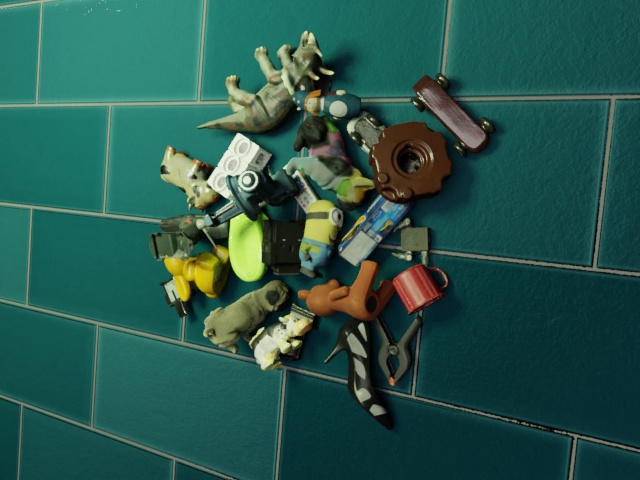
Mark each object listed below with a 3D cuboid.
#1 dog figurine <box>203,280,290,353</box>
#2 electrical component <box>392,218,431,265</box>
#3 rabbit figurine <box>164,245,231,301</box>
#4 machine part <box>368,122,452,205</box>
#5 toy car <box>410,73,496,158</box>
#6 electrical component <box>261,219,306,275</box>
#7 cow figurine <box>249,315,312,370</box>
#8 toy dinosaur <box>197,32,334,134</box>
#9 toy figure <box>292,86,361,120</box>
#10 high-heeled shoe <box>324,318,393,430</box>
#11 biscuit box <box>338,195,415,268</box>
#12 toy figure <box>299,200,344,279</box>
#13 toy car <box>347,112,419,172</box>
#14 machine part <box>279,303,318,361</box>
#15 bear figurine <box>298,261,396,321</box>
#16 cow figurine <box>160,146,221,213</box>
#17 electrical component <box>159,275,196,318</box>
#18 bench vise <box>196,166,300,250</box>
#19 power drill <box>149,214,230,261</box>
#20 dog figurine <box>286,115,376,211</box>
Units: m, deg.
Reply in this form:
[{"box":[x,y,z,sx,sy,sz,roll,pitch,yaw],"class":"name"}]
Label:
[{"box":[-0.178,0.172,1.313,0.121,0.172,0.190,49,118,5],"class":"dog figurine"},{"box":[0.203,0.002,1.186,0.078,0.045,0.102,5,93,28],"class":"electrical component"},{"box":[-0.330,0.074,1.413,0.173,0.122,0.162,20,121,9],"class":"rabbit figurine"},{"box":[0.189,-0.163,1.124,0.179,0.056,0.179,0,80,-2],"class":"machine part"},{"box":[0.279,-0.265,1.140,0.089,0.053,0.202,-45,77,15],"class":"toy car"},{"box":[-0.078,0.017,1.284,0.058,0.115,0.134,-175,85,-65],"class":"electrical component"},{"box":[-0.094,0.228,1.287,0.167,0.068,0.098,-47,64,15],"class":"cow figurine"},{"box":[-0.124,-0.338,1.308,0.405,0.131,0.192,-40,74,28],"class":"toy dinosaur"},{"box":[0.013,-0.305,1.197,0.155,0.058,0.064,6,98,-2],"class":"toy figure"},{"box":[0.120,0.302,1.237,0.145,0.086,0.248,-42,91,-10],"class":"high-heeled shoe"},{"box":[0.124,-0.035,1.205,0.059,0.063,0.202,36,107,-15],"class":"biscuit box"},{"box":[-0.004,-0.004,1.244,0.089,0.082,0.180,19,90,0],"class":"toy figure"},{"box":[0.143,-0.208,1.207,0.073,0.056,0.202,-47,73,12],"class":"toy car"},{"box":[-0.055,0.232,1.322,0.084,0.039,0.138,21,99,16],"class":"machine part"},{"box":[0.057,0.122,1.231,0.196,0.120,0.132,3,55,49],"class":"bear figurine"},{"box":[-0.346,-0.156,1.433,0.195,0.085,0.127,29,97,20],"class":"cow figurine"},{"box":[-0.384,0.152,1.476,0.075,0.047,0.119,-36,76,22],"class":"electrical component"},{"box":[-0.176,-0.090,1.254,0.241,0.223,0.129,-31,88,9],"class":"bench vise"},{"box":[-0.350,-0.012,1.374,0.232,0.207,0.085,-1,103,15],"class":"power drill"},{"box":[0.048,-0.173,1.229,0.219,0.108,0.191,20,97,20],"class":"dog figurine"}]
